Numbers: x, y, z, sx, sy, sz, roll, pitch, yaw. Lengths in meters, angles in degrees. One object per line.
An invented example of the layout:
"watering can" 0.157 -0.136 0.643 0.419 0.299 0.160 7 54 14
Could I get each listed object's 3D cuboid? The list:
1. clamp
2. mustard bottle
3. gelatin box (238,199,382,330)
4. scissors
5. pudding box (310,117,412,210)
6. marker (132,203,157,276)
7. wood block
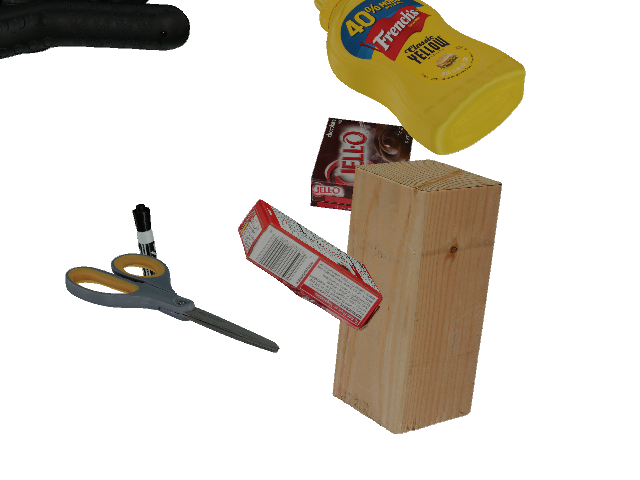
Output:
"clamp" -0.165 -0.133 0.626 0.171 0.039 0.120 -4 22 -9
"mustard bottle" 0.062 -0.148 0.840 0.096 0.058 0.192 -36 56 -19
"gelatin box" -0.008 0.015 0.679 0.089 0.030 0.073 33 7 -15
"scissors" -0.113 0.047 0.885 0.202 0.016 0.096 13 25 15
"pudding box" 0.042 -0.074 1.059 0.090 0.039 0.113 8 38 5
"marker" -0.188 0.018 1.170 0.020 0.121 0.020 -5 21 2
"wood block" 0.079 0.044 0.898 0.090 0.206 0.090 -7 21 -37
